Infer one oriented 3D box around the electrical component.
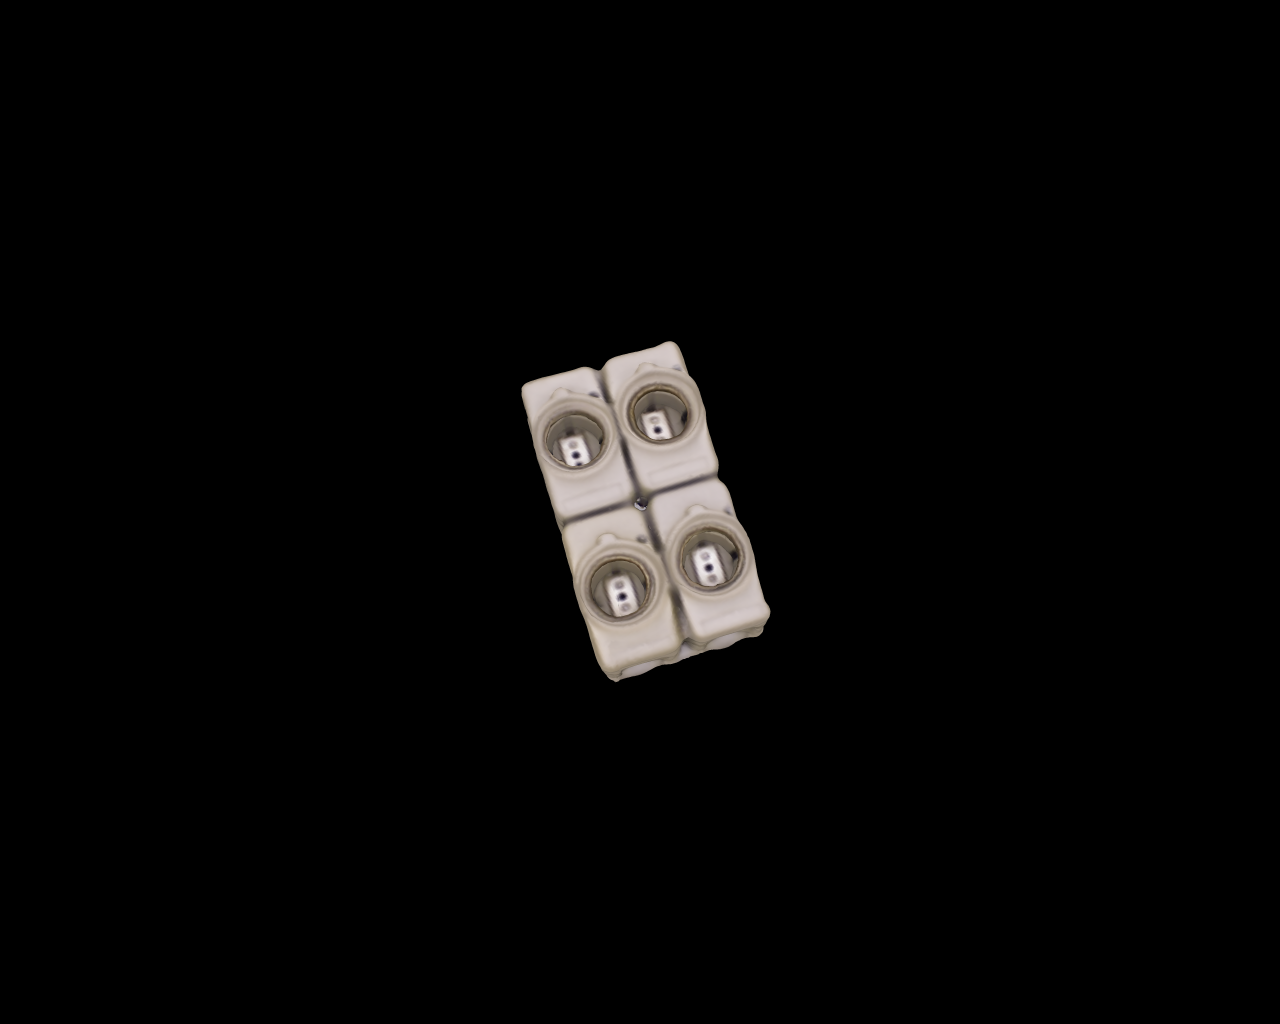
[{"bbox_3d":[0.001,-0.003,0.650,0.105,0.186,0.060,-17,-15,-5],"label":"electrical component"}]
